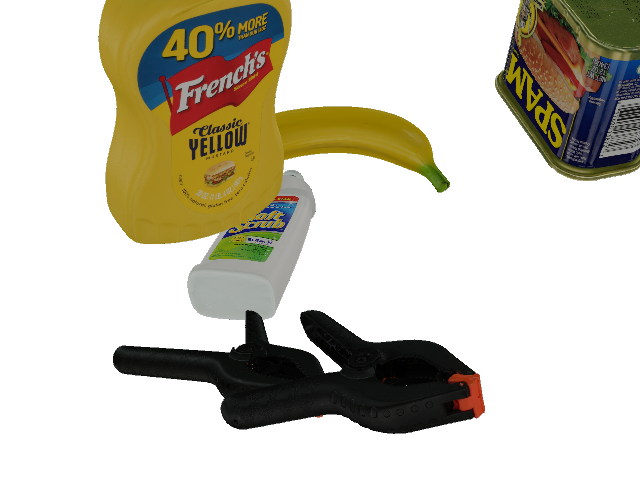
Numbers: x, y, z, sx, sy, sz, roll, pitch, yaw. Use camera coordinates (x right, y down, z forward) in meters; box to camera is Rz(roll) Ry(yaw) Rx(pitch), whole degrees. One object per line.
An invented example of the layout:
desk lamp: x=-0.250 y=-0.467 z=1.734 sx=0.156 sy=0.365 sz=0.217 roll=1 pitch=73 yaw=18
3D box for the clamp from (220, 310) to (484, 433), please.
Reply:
clamp: x=0.020 y=0.096 z=0.699 sx=0.172 sy=0.039 sz=0.120 roll=8 pitch=41 yaw=41

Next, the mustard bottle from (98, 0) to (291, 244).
mustard bottle: x=-0.061 y=-0.090 z=0.527 sx=0.096 sy=0.192 sz=0.058 roll=-18 pitch=47 yaw=-25

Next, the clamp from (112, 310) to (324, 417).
clamp: x=-0.061 y=0.109 z=0.959 sx=0.210 sy=0.036 sz=0.164 roll=13 pitch=21 yaw=40

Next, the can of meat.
can of meat: x=0.143 y=-0.098 z=0.580 sx=0.057 sy=0.084 sz=0.102 roll=-10 pitch=48 yaw=-15

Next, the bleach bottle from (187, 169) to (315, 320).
bleach bottle: x=-0.069 y=-0.008 z=1.242 sx=0.103 sy=0.068 sz=0.250 roll=4 pitch=34 yaw=12

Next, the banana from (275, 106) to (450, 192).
banana: x=0.005 y=-0.077 z=0.845 sx=0.197 sy=0.069 sz=0.037 roll=2 pitch=-42 yaw=-9
